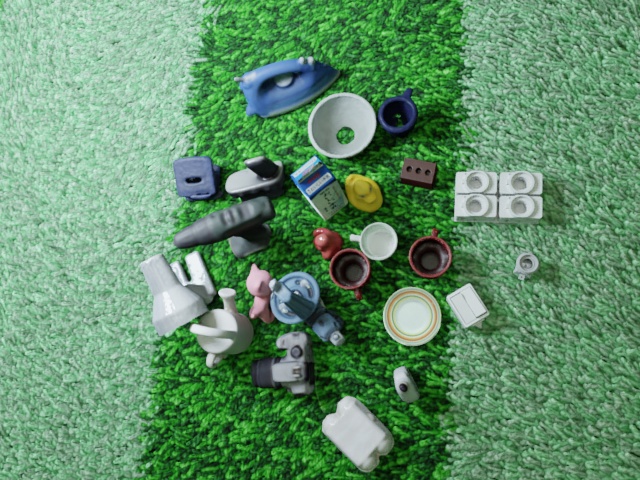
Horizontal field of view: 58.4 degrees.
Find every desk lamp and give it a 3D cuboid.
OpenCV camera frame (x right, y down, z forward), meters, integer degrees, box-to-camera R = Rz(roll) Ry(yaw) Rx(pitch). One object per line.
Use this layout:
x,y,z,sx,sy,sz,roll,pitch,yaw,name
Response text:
-0.327,0.118,1.319,0.118,0.214,0.203,-27,75,5,desk lamp

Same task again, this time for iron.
-0.083,-0.404,1.416,0.258,0.141,0.118,-18,76,7,iron

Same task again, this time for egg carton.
0.083,0.422,1.251,0.150,0.069,0.107,41,89,16,egg carton

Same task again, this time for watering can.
-0.227,0.199,1.293,0.100,0.194,0.173,-10,77,9,watering can

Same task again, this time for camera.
-0.087,0.283,1.297,0.136,0.101,0.143,-6,77,10,camera

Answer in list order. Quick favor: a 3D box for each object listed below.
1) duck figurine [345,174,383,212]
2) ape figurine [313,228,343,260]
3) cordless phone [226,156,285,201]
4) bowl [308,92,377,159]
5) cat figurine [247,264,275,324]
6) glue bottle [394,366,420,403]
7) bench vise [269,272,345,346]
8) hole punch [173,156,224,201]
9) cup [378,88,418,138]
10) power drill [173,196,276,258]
0.099,-0.118,1.350,0.077,0.086,0.104,-42,74,1,duck figurine
0.012,0.005,1.339,0.076,0.092,0.078,-5,78,10,ape figurine
-0.166,-0.158,1.359,0.147,0.185,0.094,-17,76,8,cordless phone
0.059,-0.268,1.395,0.167,0.075,0.167,-2,78,11,bowl
-0.139,0.125,1.330,0.067,0.118,0.128,9,80,13,cat figurine
0.178,0.306,1.202,0.037,0.173,0.078,-25,75,6,glue bottle
-0.027,0.140,1.252,0.207,0.220,0.121,24,84,15,bench vise
-0.306,-0.152,1.434,0.108,0.091,0.101,-5,78,10,hole punch
0.193,-0.295,1.363,0.091,0.095,0.118,22,84,15,cup
-0.199,-0.020,1.325,0.229,0.208,0.075,-26,75,5,power drill
